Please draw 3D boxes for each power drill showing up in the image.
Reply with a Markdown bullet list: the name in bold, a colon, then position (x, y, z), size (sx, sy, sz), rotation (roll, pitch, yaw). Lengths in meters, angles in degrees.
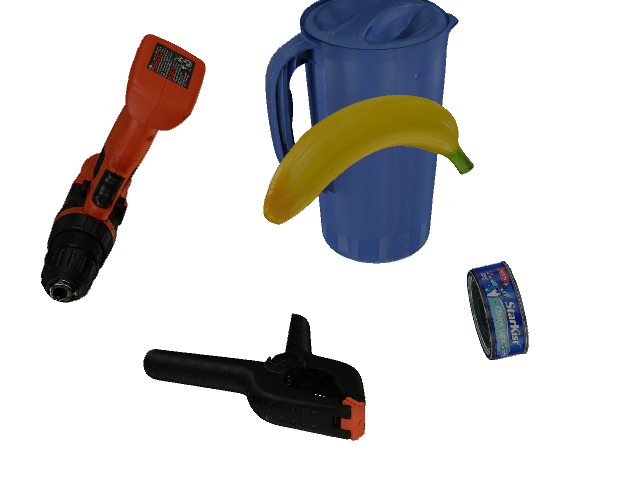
- **power drill**: position (-0.163, -0.060, 0.860), size (0.057, 0.188, 0.184), rotation (26, 32, -17)

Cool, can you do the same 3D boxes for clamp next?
- **clamp**: position (-0.025, 0.110, 0.886), size (0.164, 0.036, 0.210), rotation (-16, 23, -40)

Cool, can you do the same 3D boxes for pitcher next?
- **pitcher**: position (0.042, -0.100, 0.998), size (0.149, 0.243, 0.144), rotation (8, 36, 15)

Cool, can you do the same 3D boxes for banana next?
- **banana**: position (0.035, -0.065, 0.754), size (0.197, 0.069, 0.037), rotation (-16, -6, -35)

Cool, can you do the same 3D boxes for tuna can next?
- **tuna can**: position (0.158, 0.064, 0.960), size (0.033, 0.086, 0.086), rotation (-12, 0, -1)
